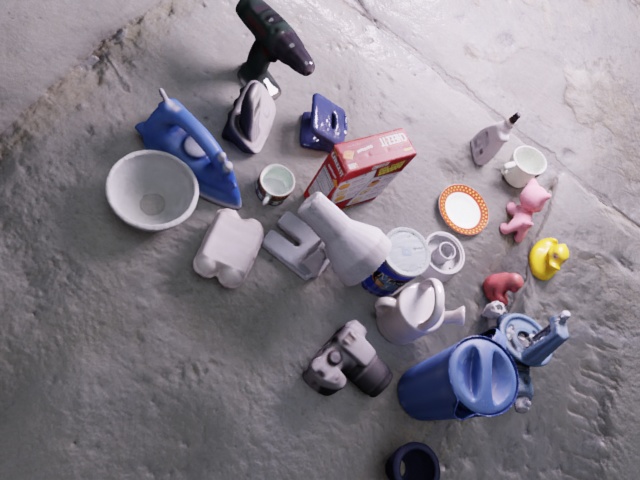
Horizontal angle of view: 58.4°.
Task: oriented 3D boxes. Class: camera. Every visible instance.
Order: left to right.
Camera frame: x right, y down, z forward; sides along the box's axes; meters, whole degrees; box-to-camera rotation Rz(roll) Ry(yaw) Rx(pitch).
[{"bbox_3d":[0.064,0.240,1.075,0.137,0.100,0.143,43,62,2],"label":"camera"}]

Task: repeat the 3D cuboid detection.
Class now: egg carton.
[{"bbox_3d":[-0.173,0.016,1.102,0.107,0.069,0.150,23,63,-9],"label":"egg carton"}]

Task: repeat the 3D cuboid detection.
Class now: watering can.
[{"bbox_3d":[0.198,0.134,1.112,0.173,0.193,0.101,-8,72,-22],"label":"watering can"}]

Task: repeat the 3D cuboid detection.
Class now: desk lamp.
[{"bbox_3d":[0.010,0.004,1.088,0.203,0.213,0.118,37,62,-2],"label":"desk lamp"}]

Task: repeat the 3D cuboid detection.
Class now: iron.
[{"bbox_3d":[-0.235,-0.178,1.118,0.258,0.141,0.119,43,62,2],"label":"iron"}]

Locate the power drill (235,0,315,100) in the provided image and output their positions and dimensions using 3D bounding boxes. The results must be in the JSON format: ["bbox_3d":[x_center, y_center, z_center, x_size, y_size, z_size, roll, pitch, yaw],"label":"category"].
[{"bbox_3d":[-0.105,-0.388,1.211,0.076,0.208,0.229,-31,81,-27],"label":"power drill"}]

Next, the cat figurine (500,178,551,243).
[{"bbox_3d":[0.489,-0.074,1.340,0.067,0.117,0.128,26,63,-7],"label":"cat figurine"}]

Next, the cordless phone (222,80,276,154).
[{"bbox_3d":[-0.131,-0.277,1.170,0.094,0.185,0.147,20,64,-10],"label":"cordless phone"}]

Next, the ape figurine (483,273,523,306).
[{"bbox_3d":[0.408,0.101,1.256,0.078,0.092,0.076,-40,85,-28],"label":"ape figurine"}]

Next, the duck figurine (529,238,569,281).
[{"bbox_3d":[0.542,0.035,1.332,0.077,0.086,0.104,26,63,-7],"label":"duck figurine"}]

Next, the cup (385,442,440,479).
[{"bbox_3d":[0.150,0.426,1.032,0.091,0.095,0.118,41,62,1],"label":"cup"}]

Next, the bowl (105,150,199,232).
[{"bbox_3d":[-0.319,-0.083,1.088,0.168,0.074,0.167,7,67,-16],"label":"bowl"}]

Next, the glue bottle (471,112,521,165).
[{"bbox_3d":[0.419,-0.249,1.356,0.037,0.173,0.078,4,67,-17],"label":"glue bottle"}]

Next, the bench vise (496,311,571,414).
[{"bbox_3d":[0.428,0.231,1.137,0.122,0.219,0.207,0,69,-19],"label":"bench vise"}]

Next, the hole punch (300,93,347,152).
[{"bbox_3d":[0.015,-0.258,1.266,0.101,0.091,0.108,10,66,-15],"label":"hole punch"}]
